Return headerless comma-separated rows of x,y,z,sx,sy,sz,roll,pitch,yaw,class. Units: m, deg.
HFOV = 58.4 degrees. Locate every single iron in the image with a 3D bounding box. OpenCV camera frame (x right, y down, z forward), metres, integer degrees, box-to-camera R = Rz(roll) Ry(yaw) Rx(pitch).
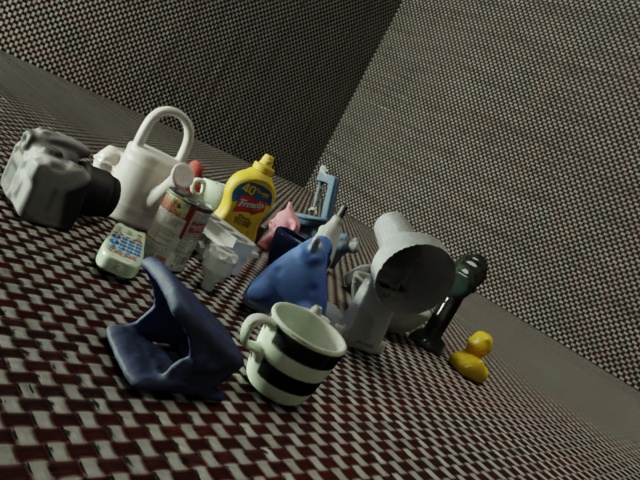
-0.019,0.049,0.859,0.118,0.141,0.258,29,7,4,iron

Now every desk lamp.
0.095,0.066,0.885,0.118,0.213,0.202,25,8,-21,desk lamp

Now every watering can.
-0.258,-0.116,0.911,0.172,0.194,0.101,31,8,21,watering can

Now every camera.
-0.331,-0.080,0.764,0.137,0.101,0.142,21,10,-43,camera

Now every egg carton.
-0.362,-0.129,1.110,0.107,0.069,0.151,30,8,14,egg carton

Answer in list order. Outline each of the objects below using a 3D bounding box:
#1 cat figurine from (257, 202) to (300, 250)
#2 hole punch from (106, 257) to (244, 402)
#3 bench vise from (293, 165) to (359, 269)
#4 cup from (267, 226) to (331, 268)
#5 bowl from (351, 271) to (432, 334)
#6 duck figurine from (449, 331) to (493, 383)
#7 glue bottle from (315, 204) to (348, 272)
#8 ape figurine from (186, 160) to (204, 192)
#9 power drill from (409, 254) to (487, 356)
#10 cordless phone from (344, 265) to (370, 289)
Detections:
-0.080,-0.027,1.253,0.067,0.118,0.128,27,7,-4,cat figurine
-0.120,0.076,0.507,0.101,0.091,0.108,22,10,-40,hole punch
0.012,-0.052,1.364,0.207,0.220,0.121,28,7,-2,bench vise
-0.044,0.043,0.999,0.117,0.095,0.092,31,8,22,cup
0.122,0.129,1.091,0.167,0.075,0.167,28,7,-4,bowl
0.298,0.217,1.092,0.077,0.086,0.104,28,7,-1,duck figurine
0.011,0.004,1.155,0.037,0.173,0.078,23,9,-33,glue bottle
-0.299,-0.140,1.330,0.077,0.092,0.076,33,9,33,ape figurine
0.266,0.121,1.152,0.075,0.208,0.230,30,8,16,power drill
0.154,0.056,1.281,0.148,0.185,0.093,23,9,-36,cordless phone
